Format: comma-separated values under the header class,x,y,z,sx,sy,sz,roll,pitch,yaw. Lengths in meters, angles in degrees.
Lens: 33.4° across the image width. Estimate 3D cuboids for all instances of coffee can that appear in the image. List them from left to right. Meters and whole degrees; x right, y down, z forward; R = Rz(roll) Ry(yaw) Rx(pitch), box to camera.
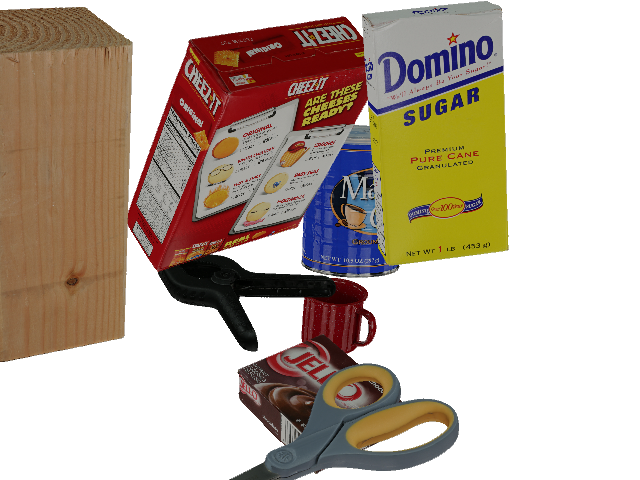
class,x,y,z,sx,sy,sz,roll,pitch,yaw
coffee can,0.033,-0.043,1.090,0.103,0.140,0.103,2,13,-1

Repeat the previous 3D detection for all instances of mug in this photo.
class,x,y,z,sx,sy,sz,roll,pitch,yaw
mug,0.026,0.110,1.479,0.117,0.081,0.093,17,24,29

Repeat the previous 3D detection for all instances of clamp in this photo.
class,x,y,z,sx,sy,sz,roll,pitch,yaw
clamp,-0.109,0.059,1.214,0.210,0.036,0.164,15,28,23

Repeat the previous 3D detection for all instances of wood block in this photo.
class,x,y,z,sx,sy,sz,roll,pitch,yaw
wood block,-0.181,-0.037,0.692,0.090,0.206,0.090,-10,31,-30

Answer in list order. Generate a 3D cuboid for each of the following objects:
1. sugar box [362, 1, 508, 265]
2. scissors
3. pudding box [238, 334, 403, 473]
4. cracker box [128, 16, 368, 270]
class,x,y,z,sx,sy,sz,roll,pitch,yaw
sugar box,0.083,-0.075,0.757,0.093,0.176,0.048,-8,22,-5
scissors,-0.020,0.115,0.616,0.201,0.016,0.096,-10,31,-15
pudding box,-0.001,0.132,0.880,0.089,0.039,0.114,-21,41,-30
cracker box,-0.061,-0.082,0.907,0.163,0.072,0.214,-18,-30,-38
